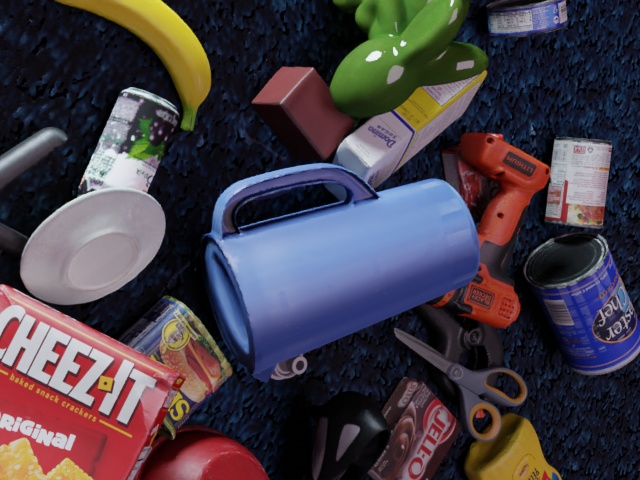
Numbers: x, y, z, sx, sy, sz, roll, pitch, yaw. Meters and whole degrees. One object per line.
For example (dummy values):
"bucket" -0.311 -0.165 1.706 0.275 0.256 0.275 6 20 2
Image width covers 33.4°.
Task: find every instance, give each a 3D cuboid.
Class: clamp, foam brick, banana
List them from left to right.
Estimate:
"clamp" -0.272 -0.017 0.851 0.171 0.039 0.120 -17 104 -34
"banana" -0.154 -0.178 0.912 0.197 0.037 0.069 43 70 -33
"foam brick" -0.016 -0.121 1.016 0.051 0.053 0.078 -52 125 -18
"clamp" 0.169 0.097 1.198 0.164 0.036 0.210 -24 111 -24

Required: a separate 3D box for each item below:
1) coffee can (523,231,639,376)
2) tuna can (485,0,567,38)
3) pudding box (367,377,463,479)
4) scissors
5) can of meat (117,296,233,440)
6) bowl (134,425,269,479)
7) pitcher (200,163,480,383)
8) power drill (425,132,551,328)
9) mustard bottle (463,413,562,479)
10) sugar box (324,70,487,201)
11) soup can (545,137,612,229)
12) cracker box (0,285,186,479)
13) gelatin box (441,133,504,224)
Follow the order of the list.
"coffee can" 0.313 0.075 1.264 0.102 0.103 0.140 -43 120 -24
"tuna can" 0.224 -0.244 1.155 0.086 0.086 0.034 -22 111 -32
"pudding box" 0.096 0.221 1.165 0.113 0.039 0.090 -53 124 -18
"scissors" 0.145 0.164 1.168 0.201 0.016 0.096 18 91 -30
"can of meat" -0.138 0.113 0.962 0.083 0.058 0.102 -44 121 -26
"bowl" -0.093 0.244 0.975 0.161 0.055 0.162 22 57 -38
"pitcher" 0.018 0.015 0.978 0.242 0.149 0.145 -18 65 -18
"power drill" 0.157 -0.014 1.124 0.184 0.057 0.187 23 86 -32
"mustard bottle" 0.246 0.303 1.279 0.096 0.058 0.191 -46 122 -23
"sugar box" 0.084 -0.112 1.068 0.176 0.093 0.048 -38 78 -25
"soup can" 0.304 -0.068 1.256 0.068 0.069 0.102 2 95 -37
"cracker box" -0.228 0.166 0.845 0.164 0.072 0.213 27 80 0
"gelatin box" 0.175 -0.067 1.182 0.073 0.030 0.089 -21 110 -33
